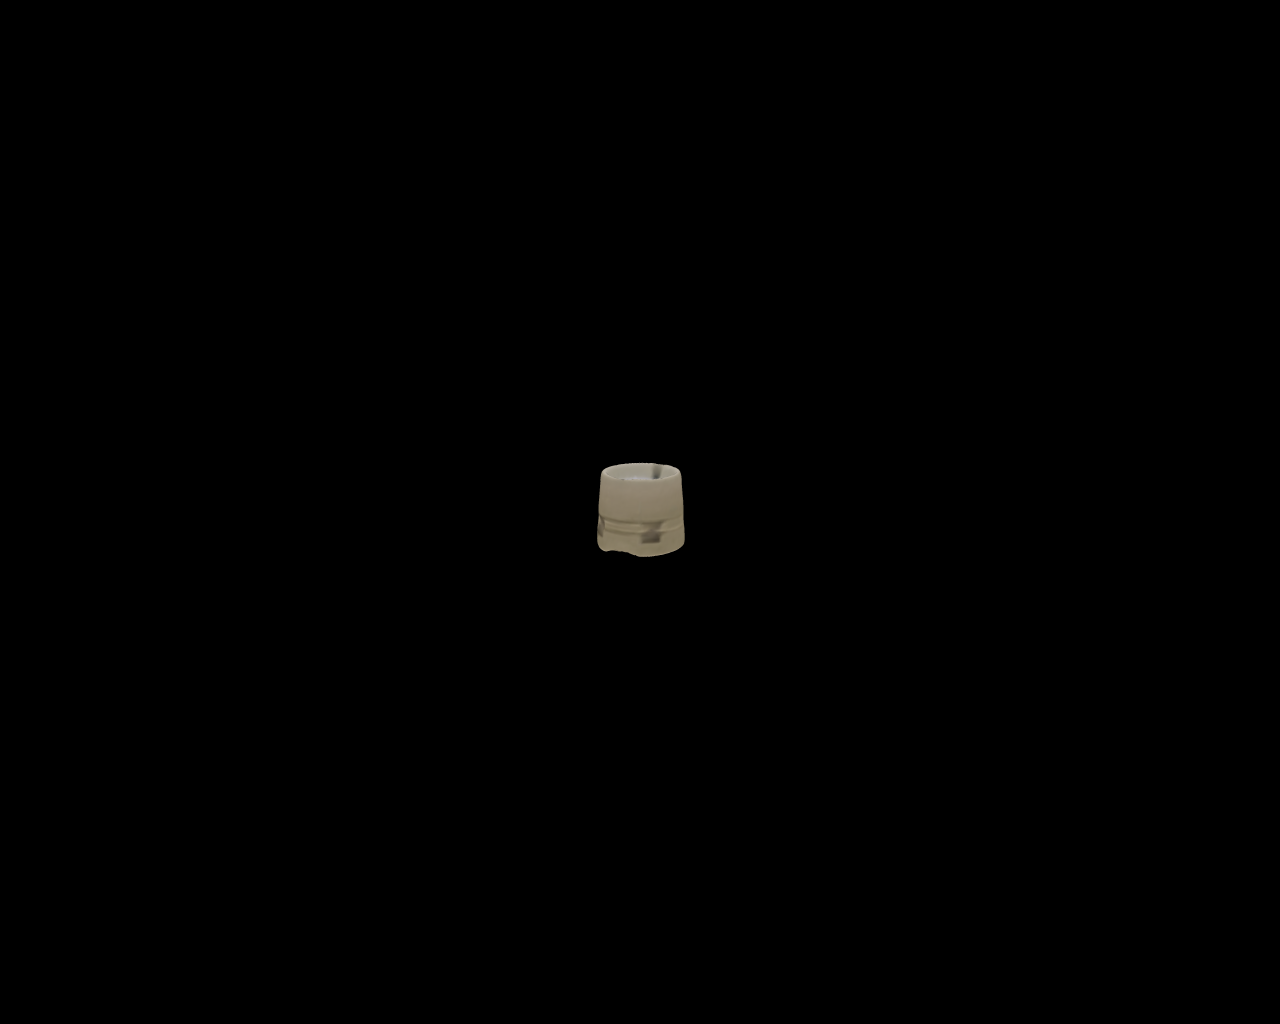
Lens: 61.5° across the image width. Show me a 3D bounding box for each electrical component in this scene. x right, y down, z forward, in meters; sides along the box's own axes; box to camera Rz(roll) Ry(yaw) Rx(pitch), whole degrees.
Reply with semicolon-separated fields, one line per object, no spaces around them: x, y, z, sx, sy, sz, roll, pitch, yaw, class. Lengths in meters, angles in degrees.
0.001;-0.003;0.650;0.055;0.047;0.055;0;15;0;electrical component
